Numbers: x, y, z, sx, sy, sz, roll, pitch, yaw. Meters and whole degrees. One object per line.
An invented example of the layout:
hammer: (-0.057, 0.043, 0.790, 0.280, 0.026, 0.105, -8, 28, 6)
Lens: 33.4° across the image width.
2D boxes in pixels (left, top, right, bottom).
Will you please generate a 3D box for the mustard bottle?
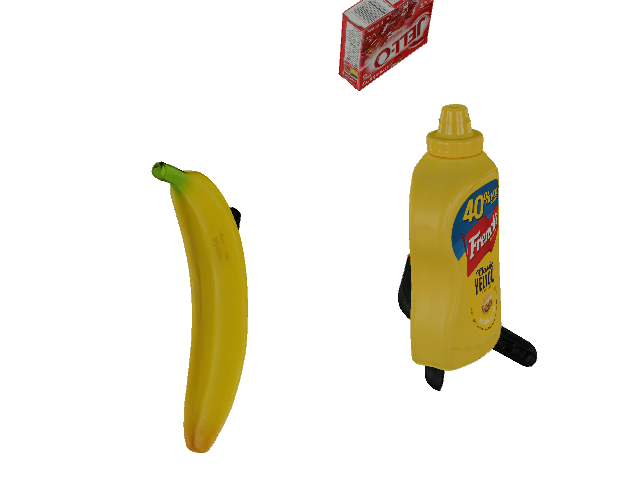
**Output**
mustard bottle: (0.101, -0.006, 0.798, 0.058, 0.192, 0.096, 10, 24, 34)

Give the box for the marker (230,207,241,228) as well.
marker: (-0.086, 0.011, 1.007, 0.020, 0.020, 0.121, 0, -38, -7)

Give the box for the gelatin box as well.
gelatin box: (0.057, -0.179, 0.904, 0.089, 0.030, 0.073, -37, -25, -24)

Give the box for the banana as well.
banana: (-0.075, 0.037, 0.690, 0.037, 0.198, 0.069, 9, 23, 40)

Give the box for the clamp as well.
clamp: (0.139, 0.077, 1.075, 0.120, 0.039, 0.171, 0, 44, -21)
